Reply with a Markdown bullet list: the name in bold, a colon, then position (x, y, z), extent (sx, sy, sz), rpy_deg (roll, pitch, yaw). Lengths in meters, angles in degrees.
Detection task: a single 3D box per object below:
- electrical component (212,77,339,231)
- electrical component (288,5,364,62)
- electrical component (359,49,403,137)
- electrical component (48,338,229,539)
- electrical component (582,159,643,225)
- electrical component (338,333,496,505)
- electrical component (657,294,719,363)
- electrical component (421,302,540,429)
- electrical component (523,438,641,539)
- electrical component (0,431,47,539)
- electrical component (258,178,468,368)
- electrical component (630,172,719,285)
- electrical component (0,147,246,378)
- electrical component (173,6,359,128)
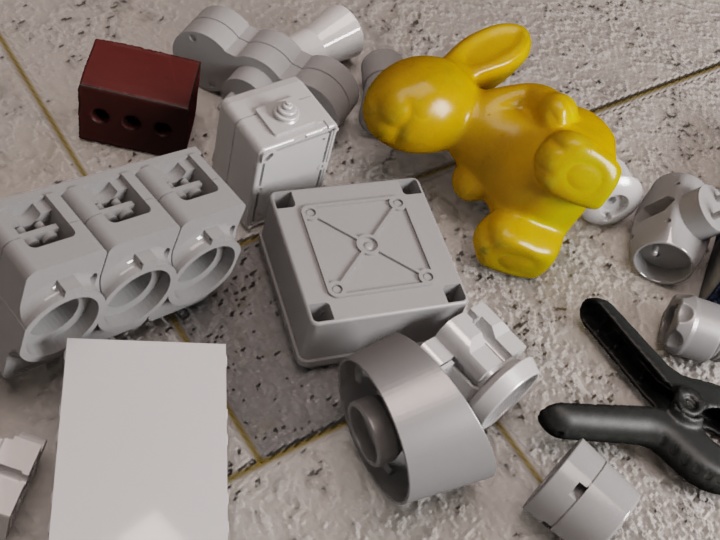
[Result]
- **electrical component**: position (-0.060, -0.086, 0.727), extent (0.062, 0.096, 0.061), rpy_deg (-24, 63, -28)
- **electrical component**: position (-0.035, -0.173, 0.836), extent (0.065, 0.044, 0.044), rpy_deg (-36, 69, -28)
- **electrical component**: position (0.019, -0.138, 0.823), extent (0.044, 0.044, 0.065), rpy_deg (5, 48, -10)
- **electrical component**: position (-0.119, 0.118, 0.581), extent (0.089, 0.061, 0.150), rpy_deg (3, 53, -12)
- **electrical component**: position (0.182, -0.068, 0.811), extent (0.048, 0.048, 0.062), rpy_deg (0, 44, -14)
- **electrical component**: position (0.030, 0.085, 0.624), extent (0.064, 0.099, 0.099), rpy_deg (-19, 61, -19)
- **electrical component**: position (0.241, 0.044, 0.741), extent (0.062, 0.043, 0.043), rpy_deg (18, 52, -1)
- **electrical component**: position (0.074, 0.062, 0.674), extent (0.057, 0.058, 0.078), rpy_deg (46, 40, 18)
- **electrical component**: position (0.132, 0.136, 0.638), extent (0.047, 0.055, 0.055), rpy_deg (41, 55, 12)
- **electrical component**: position (-0.207, 0.110, 0.576), extent (0.055, 0.048, 0.066), rpy_deg (21, 51, -8)
- **electrical component**: position (0.000, 0.000, 0.704), extent (0.109, 0.056, 0.108), rpy_deg (-8, 56, -19)
- **electrical component**: position (0.241, -0.037, 0.781), extent (0.043, 0.079, 0.077), rpy_deg (41, 49, -18)
- **electrical component**: position (-0.148, -0.005, 0.629), extent (0.150, 0.089, 0.061), rpy_deg (-23, 62, -43)
- **electrical component**: position (-0.077, -0.135, 0.788), extent (0.138, 0.052, 0.073), rpy_deg (27, 52, 7)
